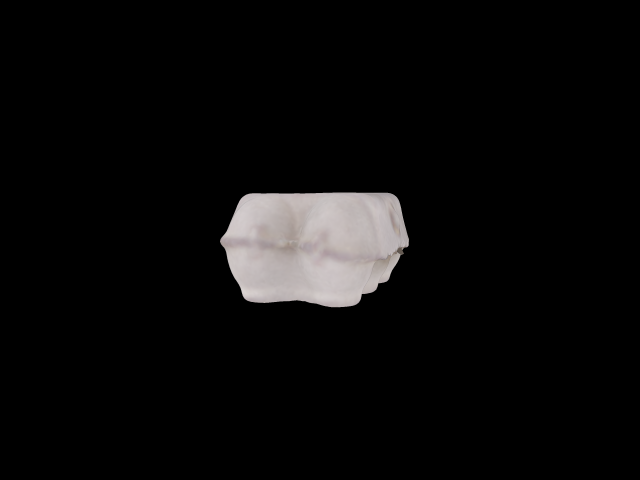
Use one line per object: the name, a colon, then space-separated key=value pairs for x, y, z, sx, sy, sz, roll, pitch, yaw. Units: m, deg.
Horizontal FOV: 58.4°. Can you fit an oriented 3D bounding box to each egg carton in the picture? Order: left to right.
egg carton: x=0.004 y=0.001 z=0.400 sx=0.107 sy=0.069 sz=0.150 roll=1 pitch=5 yaw=16
